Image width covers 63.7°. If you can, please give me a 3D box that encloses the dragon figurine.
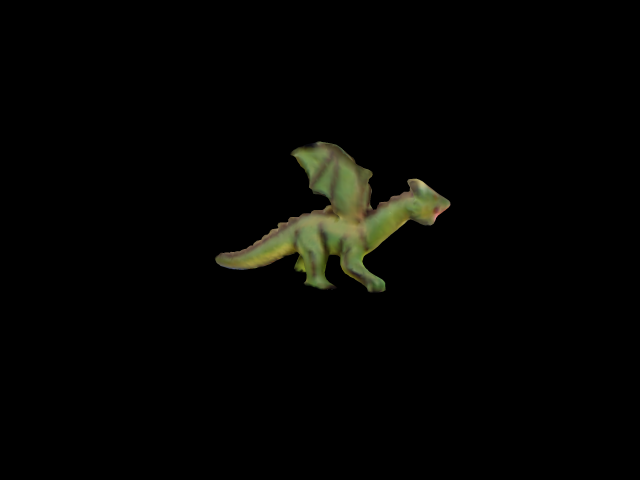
[{"bbox_3d":[0.003,-0.043,0.850,0.410,0.240,0.124,4,16,14],"label":"dragon figurine"}]
